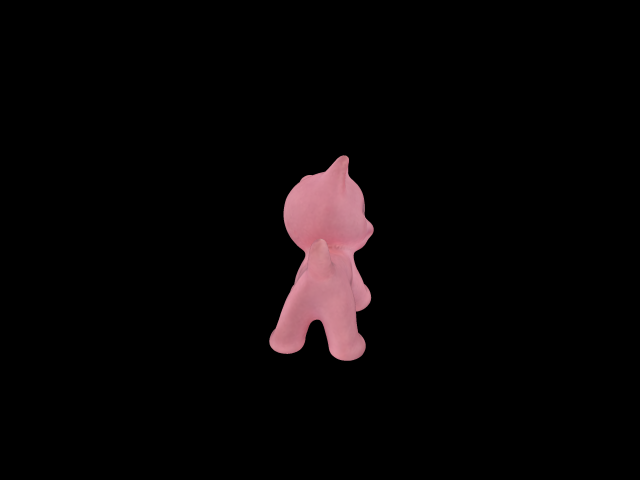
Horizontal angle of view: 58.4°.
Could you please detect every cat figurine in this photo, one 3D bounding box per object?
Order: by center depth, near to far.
[{"bbox_3d":[0.004,0.001,0.400,0.067,0.118,0.128,2,24,5],"label":"cat figurine"}]
